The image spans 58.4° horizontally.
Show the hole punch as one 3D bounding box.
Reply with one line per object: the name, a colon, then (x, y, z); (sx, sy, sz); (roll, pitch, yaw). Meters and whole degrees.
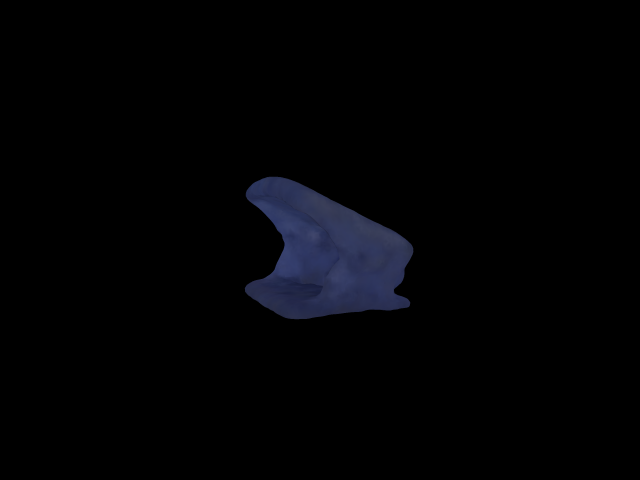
hole punch: (0.004, 0.001, 0.400); (0.101, 0.091, 0.108); (-3, 7, -25)
